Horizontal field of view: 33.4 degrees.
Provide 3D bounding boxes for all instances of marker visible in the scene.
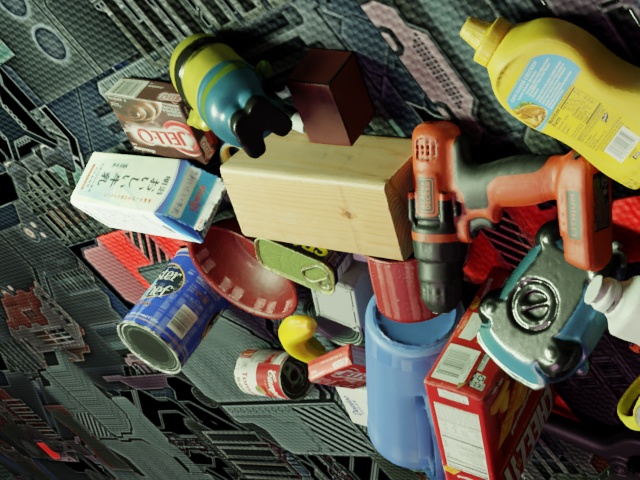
[{"bbox_3d":[-0.065,-0.139,1.123,0.121,0.020,0.020,22,146,22],"label":"marker"}]

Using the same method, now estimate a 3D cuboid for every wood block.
[{"bbox_3d":[0.012,-0.050,1.089,0.206,0.090,0.091,9,130,37],"label":"wood block"}]

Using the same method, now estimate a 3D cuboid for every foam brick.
[{"bbox_3d":[0.011,-0.136,1.023,0.053,0.051,0.078,11,141,33],"label":"foam brick"}]

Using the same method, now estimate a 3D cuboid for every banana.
[{"bbox_3d":[-0.019,0.124,1.346,0.070,0.037,0.197,4,162,14],"label":"banana"}]

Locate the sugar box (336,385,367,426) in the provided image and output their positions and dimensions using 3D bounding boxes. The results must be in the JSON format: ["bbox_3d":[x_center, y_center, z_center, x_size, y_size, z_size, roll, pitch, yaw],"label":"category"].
[{"bbox_3d":[0.111,0.222,1.407,0.176,0.048,0.093,15,143,37],"label":"sugar box"}]

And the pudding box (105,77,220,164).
[{"bbox_3d":[-0.178,-0.137,1.216,0.114,0.039,0.090,15,144,32],"label":"pudding box"}]

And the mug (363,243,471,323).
[{"bbox_3d":[0.103,0.027,1.097,0.093,0.117,0.081,40,148,53],"label":"mug"}]

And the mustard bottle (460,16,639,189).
[{"bbox_3d":[0.197,-0.123,0.854,0.191,0.058,0.096,32,147,6],"label":"mustard bottle"}]

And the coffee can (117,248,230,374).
[{"bbox_3d":[-0.190,0.095,1.436,0.103,0.140,0.103,25,147,17],"label":"coffee can"}]

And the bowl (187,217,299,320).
[{"bbox_3d":[-0.083,0.024,1.321,0.162,0.055,0.162,25,147,17],"label":"bowl"}]

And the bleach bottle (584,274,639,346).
[{"bbox_3d":[0.346,0.096,0.939,0.250,0.068,0.103,24,146,-6],"label":"bleach bottle"}]

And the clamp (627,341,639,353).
[{"bbox_3d":[0.323,0.052,0.983,0.120,0.039,0.172,37,145,-1],"label":"clamp"}]

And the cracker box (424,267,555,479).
[{"bbox_3d":[0.189,0.162,1.137,0.072,0.164,0.213,15,142,29],"label":"cracker box"}]

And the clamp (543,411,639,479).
[{"bbox_3d":[0.340,0.243,1.220,0.164,0.036,0.210,48,144,-18],"label":"clamp"}]

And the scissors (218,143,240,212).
[{"bbox_3d":[-0.113,-0.071,1.263,0.202,0.016,0.096,-10,125,50],"label":"scissors"}]

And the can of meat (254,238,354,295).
[{"bbox_3d":[-0.008,0.001,1.191,0.102,0.083,0.057,22,146,21],"label":"can of meat"}]

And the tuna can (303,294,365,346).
[{"bbox_3d":[0.023,0.092,1.329,0.086,0.033,0.086,25,147,18],"label":"tuna can"}]

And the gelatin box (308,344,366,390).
[{"bbox_3d":[0.040,0.162,1.351,0.073,0.030,0.089,-27,150,35],"label":"gelatin box"}]

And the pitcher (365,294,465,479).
[{"bbox_3d":[0.116,0.160,1.214,0.149,0.144,0.243,25,149,25],"label":"pitcher"}]

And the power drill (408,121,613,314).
[{"bbox_3d":[0.166,-0.016,0.964,0.188,0.057,0.184,4,105,35],"label":"power drill"}]

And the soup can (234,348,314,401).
[{"bbox_3d":[-0.065,0.189,1.510,0.102,0.068,0.068,-1,133,46],"label":"soup can"}]
